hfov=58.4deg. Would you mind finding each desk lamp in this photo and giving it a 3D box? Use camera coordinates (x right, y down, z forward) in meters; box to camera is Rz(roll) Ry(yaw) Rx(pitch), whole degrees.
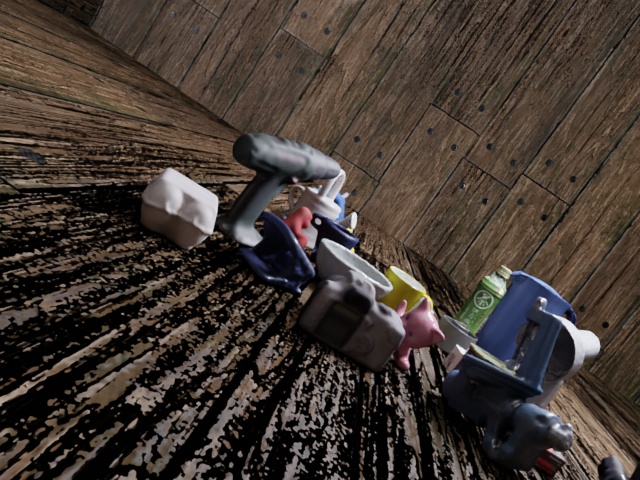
[{"bbox_3d":[0.439,0.252,1.099,0.204,0.213,0.117,26,12,-45],"label":"desk lamp"}]

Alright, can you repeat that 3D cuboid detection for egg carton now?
[{"bbox_3d":[-0.201,-0.047,0.819,0.107,0.069,0.150,32,9,-17],"label":"egg carton"}]

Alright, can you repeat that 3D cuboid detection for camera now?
[{"bbox_3d":[0.047,0.099,0.843,0.143,0.101,0.136,33,9,-12],"label":"camera"}]

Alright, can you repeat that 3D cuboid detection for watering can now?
[{"bbox_3d":[0.007,-0.079,1.355,0.173,0.194,0.101,33,9,-6],"label":"watering can"}]

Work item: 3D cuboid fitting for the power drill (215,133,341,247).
[{"bbox_3d":[-0.084,-0.089,1.020,0.075,0.208,0.231,41,11,37],"label":"power drill"}]

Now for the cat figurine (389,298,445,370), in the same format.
[{"bbox_3d":[0.142,0.141,0.919,0.067,0.117,0.127,31,9,-20],"label":"cat figurine"}]

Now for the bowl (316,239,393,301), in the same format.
[{"bbox_3d":[0.053,0.072,1.099,0.167,0.074,0.167,34,9,-5],"label":"bowl"}]

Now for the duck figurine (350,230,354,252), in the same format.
[{"bbox_3d":[0.049,-0.001,1.450,0.104,0.086,0.077,34,8,-1],"label":"duck figurine"}]

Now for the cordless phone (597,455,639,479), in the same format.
[{"bbox_3d":[0.460,0.336,0.818,0.094,0.185,0.148,37,9,18],"label":"cordless phone"}]

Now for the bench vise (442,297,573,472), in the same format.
[{"bbox_3d":[0.299,0.203,0.822,0.122,0.219,0.206,25,13,-48],"label":"bench vise"}]

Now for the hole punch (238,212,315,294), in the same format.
[{"bbox_3d":[-0.059,0.019,0.916,0.101,0.091,0.108,26,12,-45],"label":"hole punch"}]

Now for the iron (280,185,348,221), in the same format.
[{"bbox_3d":[-0.005,-0.088,1.538,0.118,0.141,0.259,38,9,22],"label":"iron"}]

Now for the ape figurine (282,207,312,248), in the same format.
[{"bbox_3d":[-0.050,-0.027,1.200,0.076,0.092,0.077,31,9,-19],"label":"ape figurine"}]

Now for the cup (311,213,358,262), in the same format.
[{"bbox_3d":[0.011,0.004,1.248,0.117,0.095,0.092,36,9,11],"label":"cup"}]
